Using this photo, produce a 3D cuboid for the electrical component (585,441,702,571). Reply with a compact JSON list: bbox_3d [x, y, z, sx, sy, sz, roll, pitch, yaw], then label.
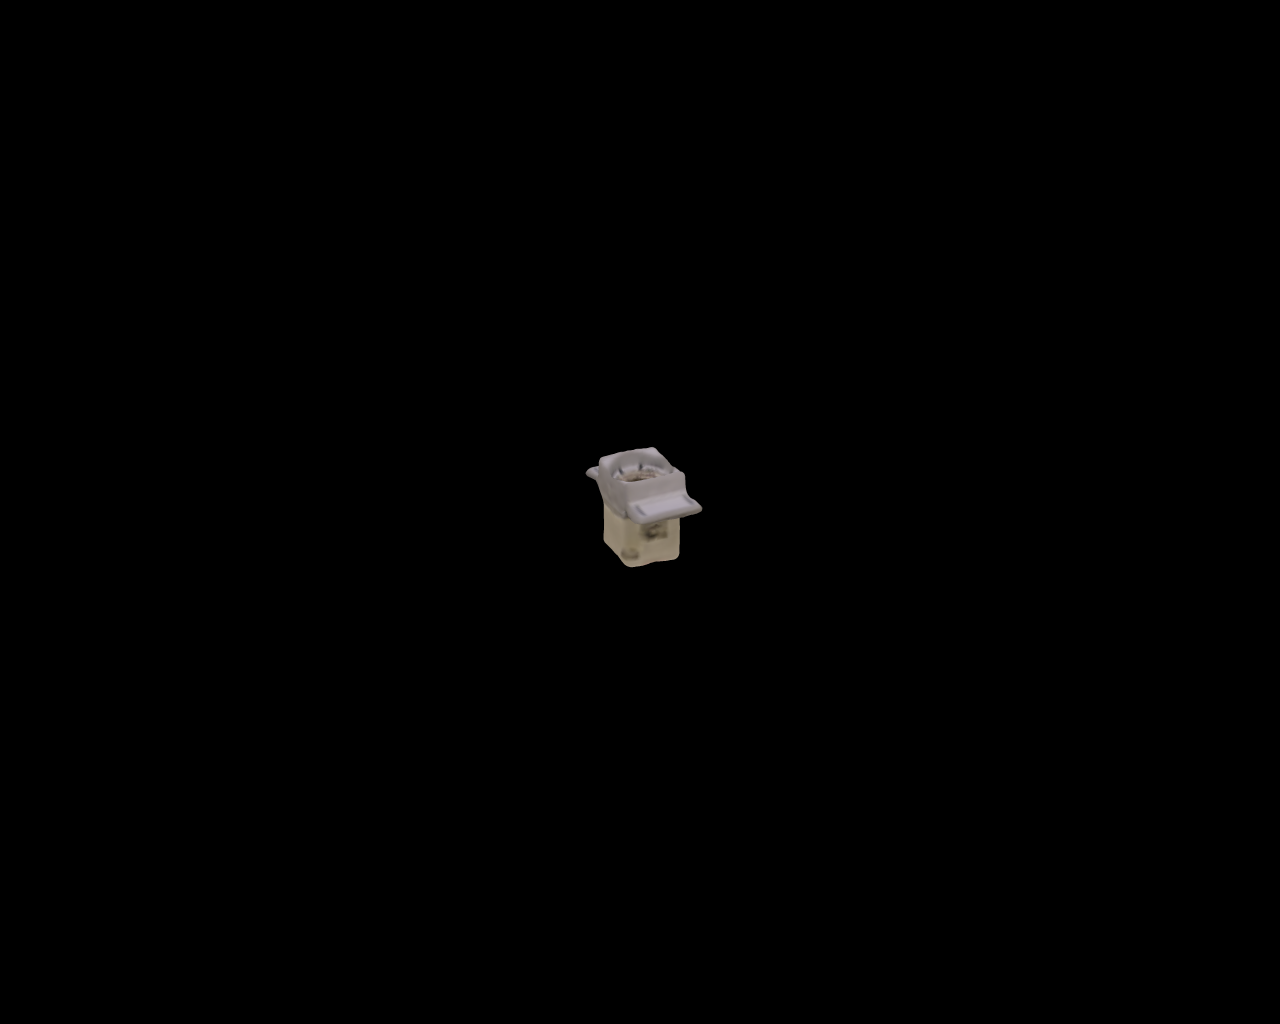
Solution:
[{"bbox_3d":[0.001,-0.003,0.650,0.042,0.063,0.081,-11,29,-21],"label":"electrical component"}]
